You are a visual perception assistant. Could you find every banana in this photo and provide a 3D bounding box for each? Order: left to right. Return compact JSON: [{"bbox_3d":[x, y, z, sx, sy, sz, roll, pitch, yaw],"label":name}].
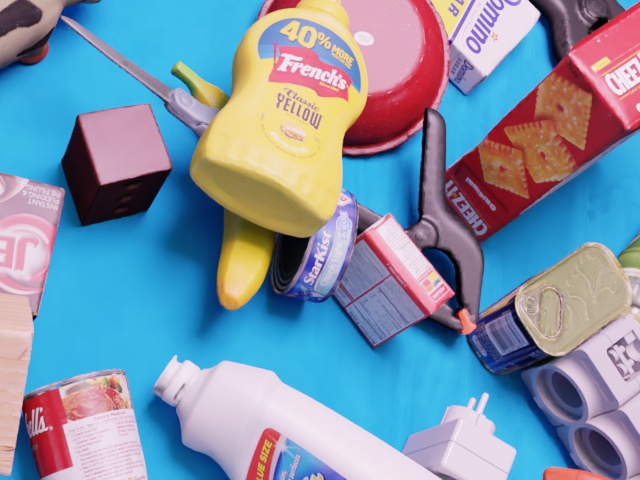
[{"bbox_3d":[-0.063,-0.036,0.761,0.069,0.037,0.198,5,57,-37],"label":"banana"}]

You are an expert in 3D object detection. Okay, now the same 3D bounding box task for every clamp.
[{"bbox_3d":[0.079,-0.012,0.807,0.120,0.039,0.171,-37,91,5],"label":"clamp"},{"bbox_3d":[0.225,-0.201,0.947,0.164,0.036,0.210,-12,76,-24],"label":"clamp"}]

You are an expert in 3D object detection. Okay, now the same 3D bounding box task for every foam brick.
[{"bbox_3d":[-0.140,-0.051,0.728,0.052,0.078,0.051,-15,76,-25],"label":"foam brick"}]

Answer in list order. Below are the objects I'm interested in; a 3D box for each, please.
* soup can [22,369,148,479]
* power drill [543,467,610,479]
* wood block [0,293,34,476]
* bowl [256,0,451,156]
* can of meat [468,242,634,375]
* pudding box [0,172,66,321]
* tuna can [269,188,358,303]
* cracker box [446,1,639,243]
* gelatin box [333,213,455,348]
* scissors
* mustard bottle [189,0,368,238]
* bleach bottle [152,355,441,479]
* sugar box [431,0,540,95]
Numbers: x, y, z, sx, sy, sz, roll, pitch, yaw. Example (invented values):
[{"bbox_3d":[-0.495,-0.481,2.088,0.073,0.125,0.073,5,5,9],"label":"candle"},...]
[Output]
[{"bbox_3d":[-0.142,0.139,0.666,0.068,0.069,0.102,-12,77,-25],"label":"soup can"},{"bbox_3d":[0.152,0.249,0.699,0.057,0.184,0.187,9,57,27],"label":"power drill"},{"bbox_3d":[-0.276,0.070,0.609,0.205,0.090,0.091,9,97,-19],"label":"wood block"},{"bbox_3d":[0.030,-0.149,0.819,0.162,0.055,0.162,1,84,-9],"label":"bowl"},{"bbox_3d":[0.171,0.054,0.808,0.102,0.084,0.057,-30,85,-28],"label":"can of meat"},{"bbox_3d":[-0.231,-0.001,0.696,0.113,0.039,0.090,13,68,-16],"label":"pudding box"},{"bbox_3d":[-0.005,0.001,0.758,0.033,0.086,0.086,16,67,-18],"label":"tuna can"},{"bbox_3d":[0.198,-0.096,0.799,0.164,0.214,0.072,-33,84,-28],"label":"cracker box"},{"bbox_3d":[0.045,0.030,0.765,0.030,0.089,0.073,-37,88,-32],"label":"gelatin box"},{"bbox_3d":[-0.083,-0.096,0.739,0.201,0.016,0.096,45,34,-9],"label":"scissors"},{"bbox_3d":[-0.016,-0.100,0.726,0.096,0.058,0.191,27,55,-14],"label":"mustard bottle"},{"bbox_3d":[-0.002,0.163,0.706,0.251,0.103,0.068,33,28,0],"label":"bleach bottle"},{"bbox_3d":[0.094,-0.217,0.896,0.176,0.048,0.093,43,63,-1],"label":"sugar box"}]
